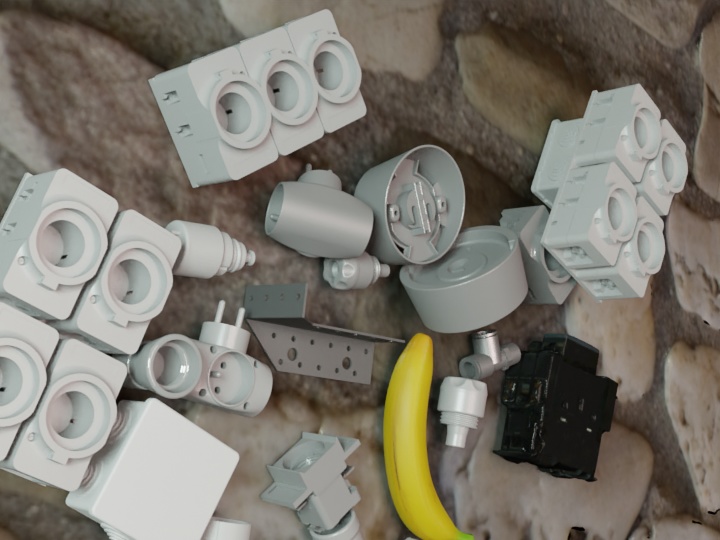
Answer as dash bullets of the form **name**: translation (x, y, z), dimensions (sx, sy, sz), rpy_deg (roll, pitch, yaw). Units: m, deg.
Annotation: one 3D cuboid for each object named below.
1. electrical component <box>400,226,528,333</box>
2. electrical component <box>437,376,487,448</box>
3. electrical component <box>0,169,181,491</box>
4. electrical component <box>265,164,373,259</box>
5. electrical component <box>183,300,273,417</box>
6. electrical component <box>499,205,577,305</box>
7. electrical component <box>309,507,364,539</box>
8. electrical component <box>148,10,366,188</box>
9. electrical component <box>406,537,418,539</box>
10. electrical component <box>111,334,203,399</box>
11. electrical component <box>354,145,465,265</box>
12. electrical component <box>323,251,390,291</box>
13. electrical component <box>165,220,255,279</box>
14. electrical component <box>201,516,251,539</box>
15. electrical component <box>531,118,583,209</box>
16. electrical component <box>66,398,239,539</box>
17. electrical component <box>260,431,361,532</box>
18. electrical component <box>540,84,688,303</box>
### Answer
- **electrical component**: translation (0.095, 0.014, 0.947), dimensions (0.108, 0.108, 0.060), rpy_deg (-40, 119, -35)
- **electrical component**: translation (0.091, 0.129, 0.976), dimensions (0.043, 0.043, 0.062), rpy_deg (18, 78, -39)
- **electrical component**: translation (-0.203, 0.039, 0.711), dimensions (0.105, 0.060, 0.186), rpy_deg (34, 66, -35)
- **electrical component**: translation (-0.033, -0.054, 0.872), dimensions (0.077, 0.044, 0.079), rpy_deg (15, 50, -20)
- **electrical component**: translation (-0.104, 0.063, 0.807), dimensions (0.077, 0.044, 0.079), rpy_deg (24, 72, -38)
- **electrical component**: translation (0.171, -0.014, 1.046), dimensions (0.050, 0.056, 0.089), rpy_deg (-49, 118, -32)
- **electrical component**: translation (-0.015, 0.223, 0.880), dimensions (0.040, 0.040, 0.046), rpy_deg (-39, 117, -36)
- **electrical component**: translation (-0.073, -0.135, 0.834), dimensions (0.150, 0.062, 0.089), rpy_deg (-32, 109, -38)
- **electrical component**: translation (0.057, 0.272, 0.937), dimensions (0.055, 0.048, 0.066), rpy_deg (23, 73, -30)
- **electrical component**: translation (-0.146, 0.067, 0.755), dimensions (0.044, 0.065, 0.044), rpy_deg (3, 85, -41)
- **electrical component**: translation (0.044, -0.053, 0.929), dimensions (0.099, 0.064, 0.099), rpy_deg (8, 78, -40)
- **electrical component**: translation (0.000, 0.000, 0.909), dimensions (0.061, 0.035, 0.035), rpy_deg (1, 87, -43)
- **electrical component**: translation (-0.114, -0.013, 0.806), dimensions (0.078, 0.040, 0.040), rpy_deg (8, 82, -41)
- **electrical component**: translation (-0.108, 0.225, 0.795), dimensions (0.043, 0.043, 0.081), rpy_deg (17, 77, -40)
- **electrical component**: translation (0.231, -0.099, 1.107), dimensions (0.100, 0.048, 0.099), rpy_deg (36, 65, -35)
- **electrical component**: translation (-0.147, 0.148, 0.761), dimensions (0.100, 0.048, 0.099), rpy_deg (41, 62, -32)
- **electrical component**: translation (-0.034, 0.170, 0.864), dimensions (0.081, 0.042, 0.063), rpy_deg (-39, 114, -35)
- **electrical component**: translation (0.254, -0.076, 1.047), dimensions (0.105, 0.060, 0.186), rpy_deg (41, 59, -33)
